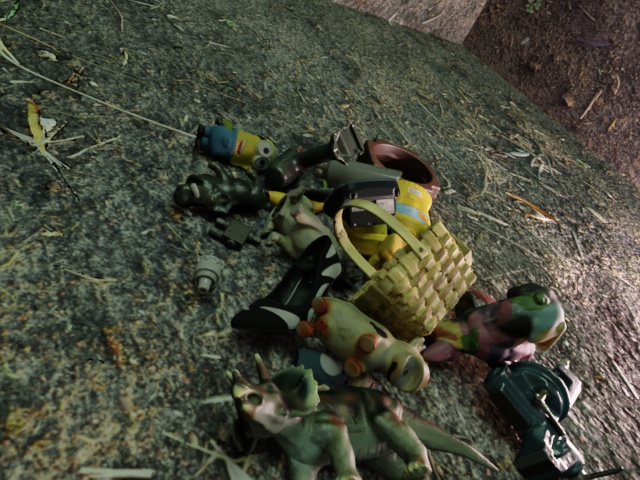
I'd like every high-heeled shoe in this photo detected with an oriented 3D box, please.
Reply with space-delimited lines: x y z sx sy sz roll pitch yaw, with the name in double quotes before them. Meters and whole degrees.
"high-heeled shoe" -0.047 0.065 0.861 0.086 0.145 0.248 1 1 35

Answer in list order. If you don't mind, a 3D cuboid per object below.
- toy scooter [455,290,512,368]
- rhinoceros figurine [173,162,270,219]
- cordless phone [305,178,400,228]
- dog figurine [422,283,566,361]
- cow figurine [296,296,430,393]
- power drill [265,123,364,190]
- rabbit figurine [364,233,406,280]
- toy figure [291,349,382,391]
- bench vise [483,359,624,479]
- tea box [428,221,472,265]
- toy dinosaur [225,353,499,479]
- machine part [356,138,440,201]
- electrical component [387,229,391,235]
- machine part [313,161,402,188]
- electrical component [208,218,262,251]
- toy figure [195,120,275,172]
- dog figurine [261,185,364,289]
"toy scooter" 0.354 0.178 1.063 0.135 0.075 0.184 7 42 -28
"rhinoceros figurine" -0.190 -0.087 1.035 0.190 0.073 0.112 0 54 -39
"cordless phone" 0.056 -0.084 1.078 0.146 0.088 0.184 -7 13 -31
"dog figurine" 0.275 0.151 0.919 0.219 0.191 0.108 -1 58 -14
"cow figurine" 0.075 0.157 0.801 0.195 0.085 0.127 33 15 27
"power drill" -0.010 -0.195 1.203 0.232 0.207 0.085 -44 120 -50
"rabbit figurine" 0.155 0.101 1.016 0.162 0.122 0.173 31 46 -13
"toy figure" 0.031 0.210 0.807 0.154 0.058 0.064 22 65 -12
"bench vise" 0.392 0.285 0.910 0.224 0.128 0.240 43 42 20
"tea box" 0.261 0.030 1.127 0.098 0.068 0.169 42 1 18
"toy dinosaur" 0.045 0.251 0.716 0.404 0.131 0.192 12 37 -33
"machine part" 0.198 -0.167 1.400 0.201 0.087 0.202 16 37 -17
"electrical component" 0.150 0.017 1.142 0.045 0.078 0.102 -7 36 -9
"machine part" 0.102 -0.142 1.263 0.243 0.079 0.079 13 32 11
"electrical component" -0.155 -0.008 0.991 0.094 0.021 0.063 26 34 -5
"toy figure" -0.185 -0.211 1.189 0.180 0.082 0.089 14 38 -17
"dog figurine" -0.004 0.000 1.042 0.190 0.121 0.172 36 27 -21
